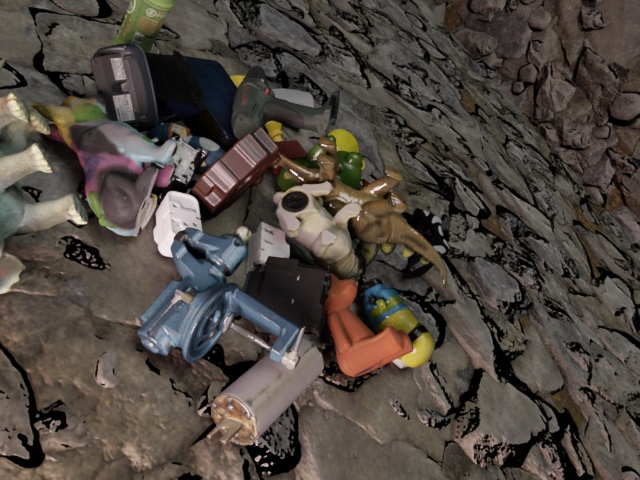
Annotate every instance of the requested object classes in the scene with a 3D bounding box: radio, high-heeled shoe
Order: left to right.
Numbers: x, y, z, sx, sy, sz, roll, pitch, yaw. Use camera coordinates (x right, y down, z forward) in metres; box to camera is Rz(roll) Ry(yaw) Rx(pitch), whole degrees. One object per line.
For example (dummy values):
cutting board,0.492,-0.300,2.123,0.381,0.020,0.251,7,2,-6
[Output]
radio,-0.215,-0.270,1.099,0.131,0.073,0.229,-17,67,-51
high-heeled shoe,0.229,-0.005,1.243,0.145,0.086,0.248,50,32,15

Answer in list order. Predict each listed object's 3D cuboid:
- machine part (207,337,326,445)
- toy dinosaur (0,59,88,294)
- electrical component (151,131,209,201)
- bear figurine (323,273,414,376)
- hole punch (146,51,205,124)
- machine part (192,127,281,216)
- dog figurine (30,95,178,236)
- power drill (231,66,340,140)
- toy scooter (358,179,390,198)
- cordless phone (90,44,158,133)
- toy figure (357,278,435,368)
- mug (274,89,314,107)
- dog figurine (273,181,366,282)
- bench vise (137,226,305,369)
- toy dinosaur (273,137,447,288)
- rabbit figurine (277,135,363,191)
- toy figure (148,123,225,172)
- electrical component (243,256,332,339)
machine part,-0.069,0.204,0.752,0.079,0.079,0.243,48,36,6
toy dinosaur,-0.425,-0.079,0.664,0.192,0.131,0.405,-29,52,-14
electrical component,-0.252,-0.119,0.923,0.075,0.048,0.119,29,75,-14
bear figurine,0.055,0.125,0.912,0.120,0.132,0.196,36,29,-63
hole punch,-0.290,-0.276,0.998,0.116,0.092,0.142,-12,66,-42
machine part,-0.141,-0.114,0.923,0.056,0.179,0.179,47,36,-2
dog figurine,-0.337,-0.123,0.805,0.219,0.108,0.191,23,64,-2
power drill,-0.067,-0.269,1.056,0.207,0.085,0.232,14,45,1
toy scooter,0.137,-0.067,1.222,0.135,0.075,0.184,18,38,-31
cordless phone,-0.353,-0.262,0.948,0.089,0.146,0.184,-15,18,-23
toy figure,0.137,0.150,0.986,0.082,0.089,0.180,-9,63,-41
mug,-0.077,-0.306,1.265,0.107,0.080,0.110,6,53,-26
dog figurine,-0.003,0.000,0.983,0.121,0.190,0.172,-38,61,-20
bench vise,-0.120,0.090,0.745,0.241,0.128,0.224,29,49,13
toy dinosaur,0.085,-0.049,1.041,0.471,0.198,0.105,30,43,-7
rabbit figurine,0.000,-0.131,1.107,0.170,0.159,0.121,-6,67,-33
toy figure,-0.240,-0.173,0.991,0.154,0.057,0.064,30,3,-15
electrical component,-0.054,0.089,0.846,0.134,0.058,0.115,6,54,7
